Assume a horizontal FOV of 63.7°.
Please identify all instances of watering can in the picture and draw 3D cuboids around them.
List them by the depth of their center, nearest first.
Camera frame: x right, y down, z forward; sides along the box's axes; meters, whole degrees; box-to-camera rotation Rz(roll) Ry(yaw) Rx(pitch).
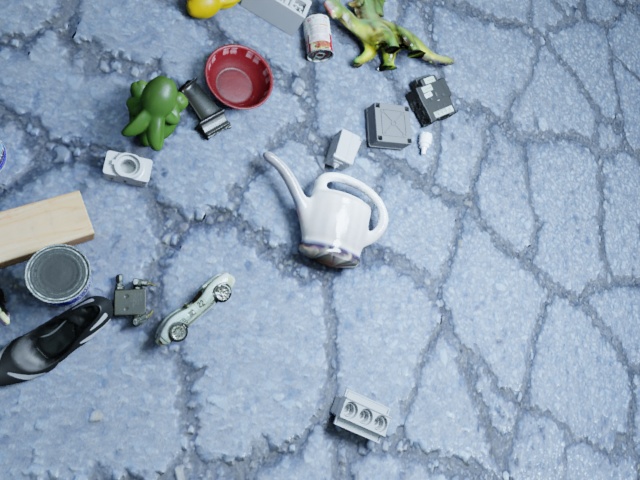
[{"bbox_3d":[0.004,-0.060,1.199,0.346,0.103,0.227,19,73,-20],"label":"watering can"}]

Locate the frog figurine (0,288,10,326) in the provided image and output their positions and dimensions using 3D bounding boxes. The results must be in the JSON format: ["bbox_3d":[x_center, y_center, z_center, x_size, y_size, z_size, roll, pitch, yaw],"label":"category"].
[{"bbox_3d":[-0.631,0.141,0.877,0.161,0.120,0.139,-38,63,-16],"label":"frog figurine"}]

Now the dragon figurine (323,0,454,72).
[{"bbox_3d":[0.181,-0.584,1.401,0.412,0.120,0.245,-6,74,-34],"label":"dragon figurine"}]
